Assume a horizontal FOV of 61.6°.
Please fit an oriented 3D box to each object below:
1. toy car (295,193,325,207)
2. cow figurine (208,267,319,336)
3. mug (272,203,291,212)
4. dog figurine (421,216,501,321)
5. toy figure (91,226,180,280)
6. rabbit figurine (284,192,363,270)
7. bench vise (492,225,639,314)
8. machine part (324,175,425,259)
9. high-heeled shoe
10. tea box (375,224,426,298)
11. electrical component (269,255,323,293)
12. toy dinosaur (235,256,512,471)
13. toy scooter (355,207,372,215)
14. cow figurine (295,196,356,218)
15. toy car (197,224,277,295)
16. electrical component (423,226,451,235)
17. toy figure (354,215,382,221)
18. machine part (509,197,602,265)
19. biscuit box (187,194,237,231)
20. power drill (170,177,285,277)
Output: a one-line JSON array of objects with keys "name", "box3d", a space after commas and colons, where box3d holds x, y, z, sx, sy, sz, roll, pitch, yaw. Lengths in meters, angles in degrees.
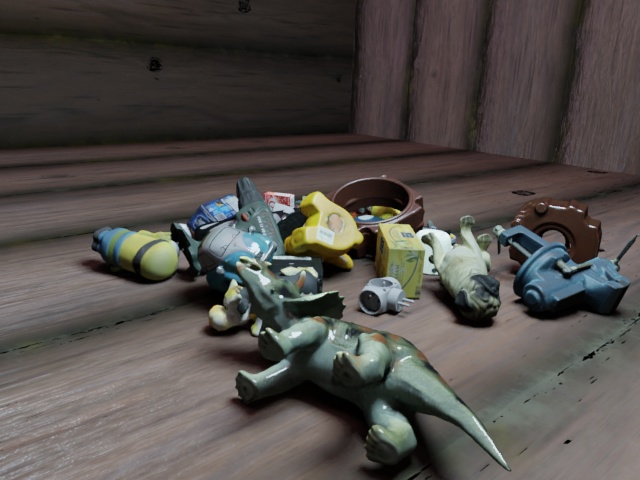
[{"name": "toy car", "box3d": [-0.027, -0.101, 1.526, 0.089, 0.053, 0.202, 14, 19, 24]}, {"name": "cow figurine", "box3d": [-0.084, 0.089, 0.811, 0.167, 0.098, 0.068, -3, 24, -20]}, {"name": "mug", "box3d": [-0.063, -0.036, 1.276, 0.107, 0.080, 0.109, 14, 2, 1]}, {"name": "dog figurine", "box3d": [0.268, 0.079, 0.950, 0.172, 0.121, 0.191, 34, 34, -41]}, {"name": "toy figure", "box3d": [-0.349, 0.026, 1.011, 0.180, 0.082, 0.089, 15, 39, 15]}, {"name": "rabbit figurine", "box3d": [-0.002, -0.003, 1.071, 0.162, 0.122, 0.173, 16, -28, -29]}, {"name": "bench vise", "box3d": [0.422, 0.039, 0.976, 0.224, 0.128, 0.241, -24, 44, -18]}, {"name": "machine part", "box3d": [0.118, -0.059, 1.212, 0.201, 0.087, 0.202, -28, 40, -22]}, {"name": "high-heeled shoe", "box3d": [-0.149, -0.031, 1.184, 0.145, 0.086, 0.249, 29, 43, 31]}, {"name": "tea box", "box3d": [0.148, 0.035, 1.022, 0.068, 0.098, 0.170, 3, 15, 0]}, {"name": "electrical component", "box3d": [-0.051, 0.072, 0.940, 0.115, 0.058, 0.134, 0, 17, 1]}, {"name": "toy dinosaur", "box3d": [0.044, 0.144, 0.636, 0.405, 0.131, 0.192, 21, 24, 31]}, {"name": "toy scooter", "box3d": [0.145, -0.097, 1.497, 0.135, 0.075, 0.184, 5, 14, 7]}, {"name": "cow figurine", "box3d": [0.015, -0.075, 1.380, 0.127, 0.085, 0.195, 1, 10, 18]}, {"name": "toy car", "box3d": [-0.152, 0.026, 0.902, 0.162, 0.103, 0.109, -15, 33, 55]}, {"name": "electrical component", "box3d": [0.238, -0.002, 1.243, 0.119, 0.047, 0.075, 11, 18, 21]}, {"name": "toy figure", "box3d": [0.082, -0.030, 1.301, 0.155, 0.058, 0.064, 1, -22, 1]}, {"name": "machine part", "box3d": [0.461, 0.002, 1.061, 0.180, 0.179, 0.056, 12, 22, 27]}, {"name": "biscuit box", "box3d": [-0.240, -0.056, 1.272, 0.059, 0.063, 0.203, 44, 17, 0]}, {"name": "power drill", "box3d": [-0.185, -0.019, 1.063, 0.207, 0.086, 0.232, -15, 59, -32]}]
